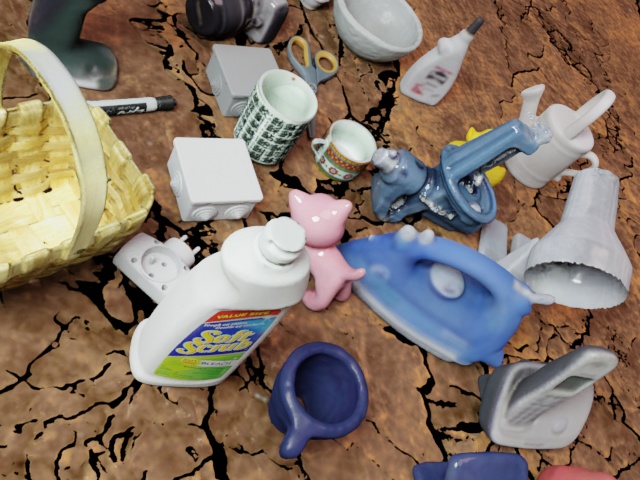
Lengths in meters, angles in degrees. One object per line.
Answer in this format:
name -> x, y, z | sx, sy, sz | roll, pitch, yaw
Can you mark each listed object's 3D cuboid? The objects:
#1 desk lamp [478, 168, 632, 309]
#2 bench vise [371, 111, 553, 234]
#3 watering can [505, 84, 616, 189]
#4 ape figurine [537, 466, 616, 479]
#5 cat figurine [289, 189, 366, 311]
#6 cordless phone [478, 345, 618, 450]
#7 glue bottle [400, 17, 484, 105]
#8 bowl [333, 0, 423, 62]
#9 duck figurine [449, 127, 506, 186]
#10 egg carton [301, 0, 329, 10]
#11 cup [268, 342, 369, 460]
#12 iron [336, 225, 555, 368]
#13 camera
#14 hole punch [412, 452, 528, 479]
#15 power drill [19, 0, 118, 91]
desk lamp -> 0.310, 0.011, 0.769 | 0.118, 0.213, 0.203 | 28, 50, -12
bench vise -> 0.180, -0.084, 0.750 | 0.208, 0.219, 0.121 | -3, 62, -32
watering can -> 0.404, -0.185, 0.964 | 0.173, 0.193, 0.101 | 29, 50, -11
ape figurine -> 0.305, 0.295, 0.663 | 0.078, 0.092, 0.076 | -14, 69, -36
cat figurine -> 0.006, 0.002, 0.659 | 0.067, 0.117, 0.127 | -24, 75, -39
cordless phone -> 0.288, 0.178, 0.667 | 0.148, 0.184, 0.094 | 10, 56, -25
glue bottle -> 0.206, -0.295, 0.932 | 0.078, 0.173, 0.037 | 12, 55, -23
bowl -> 0.086, -0.359, 0.968 | 0.168, 0.074, 0.167 | 15, 54, -22
duck figurine -> 0.264, -0.139, 0.923 | 0.104, 0.086, 0.077 | 36, 49, -5
egg carton -> -0.009, -0.465, 0.984 | 0.107, 0.069, 0.150 | 30, 50, -10
cup -> -0.017, 0.166, 0.554 | 0.092, 0.094, 0.118 | 37, 49, -4
iron -> 0.147, 0.047, 0.698 | 0.259, 0.141, 0.119 | 30, 50, -10
camera -> -0.131, -0.357, 0.821 | 0.143, 0.100, 0.137 | 48, 49, 5
hole punch -> 0.164, 0.276, 0.593 | 0.109, 0.091, 0.101 | 10, 56, -25
power drill -> -0.250, -0.263, 0.619 | 0.230, 0.208, 0.075 | 3, 59, -29
